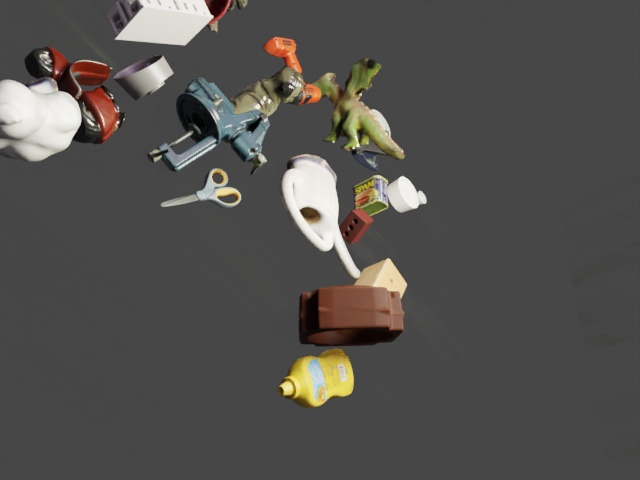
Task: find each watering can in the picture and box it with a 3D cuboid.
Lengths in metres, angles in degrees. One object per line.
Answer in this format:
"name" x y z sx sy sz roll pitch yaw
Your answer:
"watering can" 0.004 -0.062 1.231 0.341 0.103 0.230 47 33 -45

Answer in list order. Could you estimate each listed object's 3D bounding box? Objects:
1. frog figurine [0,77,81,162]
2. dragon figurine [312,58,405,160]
"frog figurine" -0.405 -0.163 0.716 0.138 0.161 0.120 -17 115 -23
"dragon figurine" 0.107 -0.372 1.401 0.123 0.414 0.239 -6 113 -38
